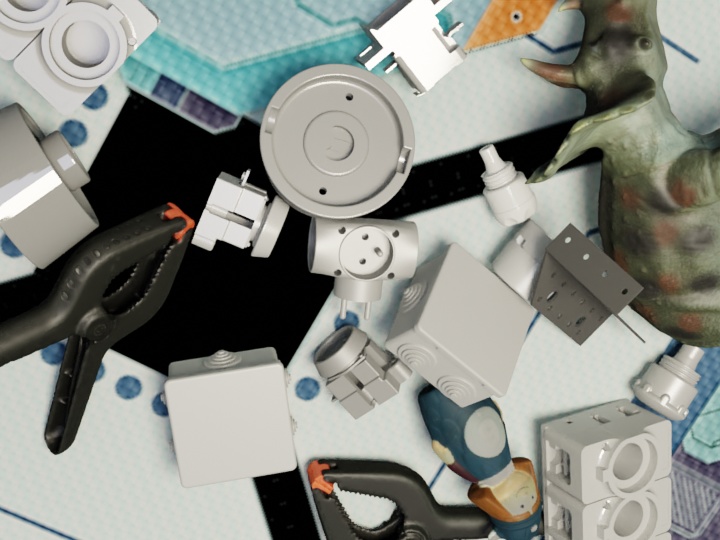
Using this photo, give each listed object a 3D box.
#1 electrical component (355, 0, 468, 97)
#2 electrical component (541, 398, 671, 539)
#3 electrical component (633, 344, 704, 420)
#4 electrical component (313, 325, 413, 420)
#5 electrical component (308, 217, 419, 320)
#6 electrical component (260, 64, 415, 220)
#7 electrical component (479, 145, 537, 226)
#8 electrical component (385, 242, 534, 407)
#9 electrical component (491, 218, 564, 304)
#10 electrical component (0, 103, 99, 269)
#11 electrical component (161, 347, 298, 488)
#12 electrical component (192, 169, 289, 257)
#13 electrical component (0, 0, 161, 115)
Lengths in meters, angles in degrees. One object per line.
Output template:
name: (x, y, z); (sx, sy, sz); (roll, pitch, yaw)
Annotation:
electrical component: (0.040, -0.164, 0.772); (0.081, 0.042, 0.063); (-39, 109, 4)
electrical component: (0.204, 0.193, 0.875); (0.089, 0.062, 0.150); (-12, 108, -25)
electrical component: (0.257, 0.088, 0.877); (0.048, 0.048, 0.062); (33, 91, -16)
electrical component: (-0.003, 0.076, 0.828); (0.066, 0.048, 0.055); (-35, 108, 24)
electrical component: (0.000, 0.000, 0.809); (0.077, 0.044, 0.079); (3, 105, -10)
electrical component: (-0.019, -0.087, 0.769); (0.108, 0.060, 0.108); (1, 86, -8)
electrical component: (0.108, -0.066, 0.814); (0.035, 0.035, 0.061); (-29, 106, 0)
electrical component: (0.074, 0.043, 0.810); (0.100, 0.099, 0.048); (39, 141, -17)
electrical component: (0.134, -0.004, 0.826); (0.055, 0.055, 0.047); (39, 100, -17)
electrical component: (-0.219, -0.062, 0.726); (0.060, 0.108, 0.108); (-33, 108, -6)
electrical component: (-0.099, 0.110, 0.821); (0.100, 0.048, 0.099); (-8, 107, -7)
electrical component: (-0.085, -0.039, 0.785); (0.055, 0.048, 0.066); (23, 101, -7)
electrical component: (-0.218, -0.187, 0.712); (0.089, 0.061, 0.150); (-44, 107, 4)
